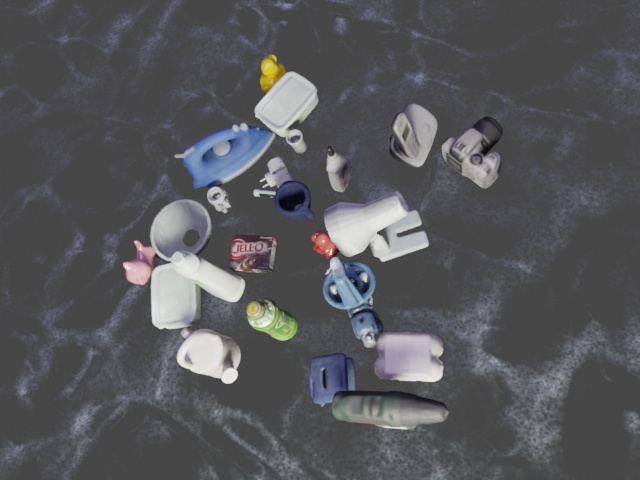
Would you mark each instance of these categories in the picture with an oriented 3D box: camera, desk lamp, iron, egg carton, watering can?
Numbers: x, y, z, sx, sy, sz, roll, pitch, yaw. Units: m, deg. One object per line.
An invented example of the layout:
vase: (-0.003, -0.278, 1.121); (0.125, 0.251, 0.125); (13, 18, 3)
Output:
camera: (0.379, -0.220, 1.352); (0.137, 0.101, 0.143); (-46, 68, -4)
desk lamp: (0.128, -0.032, 1.290); (0.203, 0.214, 0.118); (-19, 68, 7)
iron: (-0.249, -0.245, 1.492); (0.258, 0.142, 0.118); (-30, 67, 3)
egg carton: (0.194, 0.255, 1.256); (0.150, 0.069, 0.107); (-2, 72, 13)
watering can: (-0.253, 0.256, 1.298); (0.172, 0.194, 0.101); (13, 76, 18)

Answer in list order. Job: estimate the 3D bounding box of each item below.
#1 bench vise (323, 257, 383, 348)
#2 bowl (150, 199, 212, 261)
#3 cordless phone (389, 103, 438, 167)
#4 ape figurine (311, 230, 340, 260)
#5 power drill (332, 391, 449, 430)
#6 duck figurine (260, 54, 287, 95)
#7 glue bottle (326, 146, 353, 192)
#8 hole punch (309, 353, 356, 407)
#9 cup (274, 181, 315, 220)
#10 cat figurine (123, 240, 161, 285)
bench vise: (0.082, 0.121, 1.247); (0.121, 0.220, 0.207); (-38, 67, -1)
bowl: (-0.346, -0.017, 1.477); (0.167, 0.075, 0.167); (-4, 71, 13)
cordless phone: (0.216, -0.271, 1.363); (0.094, 0.185, 0.148); (16, 77, 19)
ape figurine: (0.013, 0.005, 1.372); (0.076, 0.092, 0.077); (-21, 68, 6)
power drill: (0.147, 0.343, 1.163); (0.229, 0.209, 0.075); (-1, 72, 14)
duck figurine: (-0.135, -0.456, 1.565); (0.077, 0.086, 0.104); (9, 74, 17)
glue bottle: (0.040, -0.182, 1.383); (0.037, 0.173, 0.078); (12, 75, 18)
hole punch: (0.023, 0.310, 1.268); (0.101, 0.091, 0.108); (-8, 70, 11)
cup: (-0.048, -0.080, 1.414); (0.117, 0.095, 0.092); (41, 85, 22)
cat figurine: (-0.455, 0.062, 1.454); (0.067, 0.118, 0.128); (-10, 70, 11)
